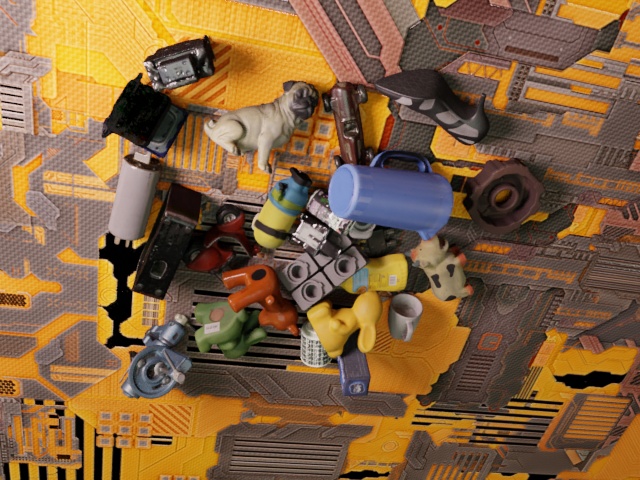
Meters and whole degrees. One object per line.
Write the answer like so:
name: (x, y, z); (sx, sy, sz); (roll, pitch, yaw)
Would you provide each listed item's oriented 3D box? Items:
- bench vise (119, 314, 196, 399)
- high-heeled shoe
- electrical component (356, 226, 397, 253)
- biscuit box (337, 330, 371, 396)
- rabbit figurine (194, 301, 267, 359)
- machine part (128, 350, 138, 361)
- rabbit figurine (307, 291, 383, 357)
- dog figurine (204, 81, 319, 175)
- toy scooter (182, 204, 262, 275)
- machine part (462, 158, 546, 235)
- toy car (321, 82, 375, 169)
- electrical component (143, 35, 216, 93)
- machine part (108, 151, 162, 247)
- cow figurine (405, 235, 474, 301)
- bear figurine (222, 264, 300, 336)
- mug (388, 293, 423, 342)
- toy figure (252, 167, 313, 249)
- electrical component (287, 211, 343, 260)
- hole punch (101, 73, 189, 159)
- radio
bench vise: (-0.349, 0.272, 1.226); (0.223, 0.241, 0.128); (-45, 115, -28)
high-heeled shoe: (0.229, -0.264, 1.106); (0.249, 0.086, 0.145); (12, 151, 6)
electrical component: (0.131, 0.000, 1.257); (0.094, 0.021, 0.063); (-14, 121, 1)
biscuit box: (0.075, 0.284, 1.310); (0.063, 0.203, 0.059); (0, 122, -6)
rabbit figurine: (-0.213, 0.221, 1.310); (0.159, 0.121, 0.170); (-20, 139, -3)
machine part: (-0.417, 0.322, 1.349); (0.138, 0.084, 0.039); (33, 98, -33)
rabbit figurine: (0.074, 0.189, 1.252); (0.173, 0.122, 0.162); (-30, 76, -3)
dog figurine: (-0.112, -0.247, 1.051); (0.172, 0.121, 0.190); (26, 100, -23)
toy scooter: (-0.211, 0.016, 1.195); (0.184, 0.075, 0.135); (-44, 119, 13)
machine part: (0.413, -0.099, 1.215); (0.179, 0.056, 0.179); (-3, 122, -5)
toy car: (0.062, -0.222, 1.103); (0.089, 0.053, 0.201); (-13, 120, -3)
electrical component: (-0.248, -0.315, 0.962); (0.115, 0.134, 0.058); (-18, 121, 1)
machine part: (-0.382, -0.087, 1.110); (0.079, 0.079, 0.243); (17, 116, -16)
cow figurine: (0.283, 0.065, 1.281); (0.127, 0.086, 0.194); (-23, 121, 0)
bear figurine: (-0.129, 0.149, 1.242); (0.132, 0.120, 0.195); (-21, 132, -5)
mug: (0.212, 0.207, 1.344); (0.081, 0.110, 0.107); (-4, 134, -12)
toy figure: (-0.082, -0.065, 1.152); (0.082, 0.089, 0.180); (28, 112, -23)
electrical component: (-0.002, -0.004, 1.168); (0.119, 0.048, 0.074); (29, 102, 8)
hole punch: (-0.328, -0.229, 1.022); (0.116, 0.092, 0.142); (30, 92, 18)
radio: (-0.326, 0.007, 1.140); (0.073, 0.131, 0.229); (20, 116, -20)
